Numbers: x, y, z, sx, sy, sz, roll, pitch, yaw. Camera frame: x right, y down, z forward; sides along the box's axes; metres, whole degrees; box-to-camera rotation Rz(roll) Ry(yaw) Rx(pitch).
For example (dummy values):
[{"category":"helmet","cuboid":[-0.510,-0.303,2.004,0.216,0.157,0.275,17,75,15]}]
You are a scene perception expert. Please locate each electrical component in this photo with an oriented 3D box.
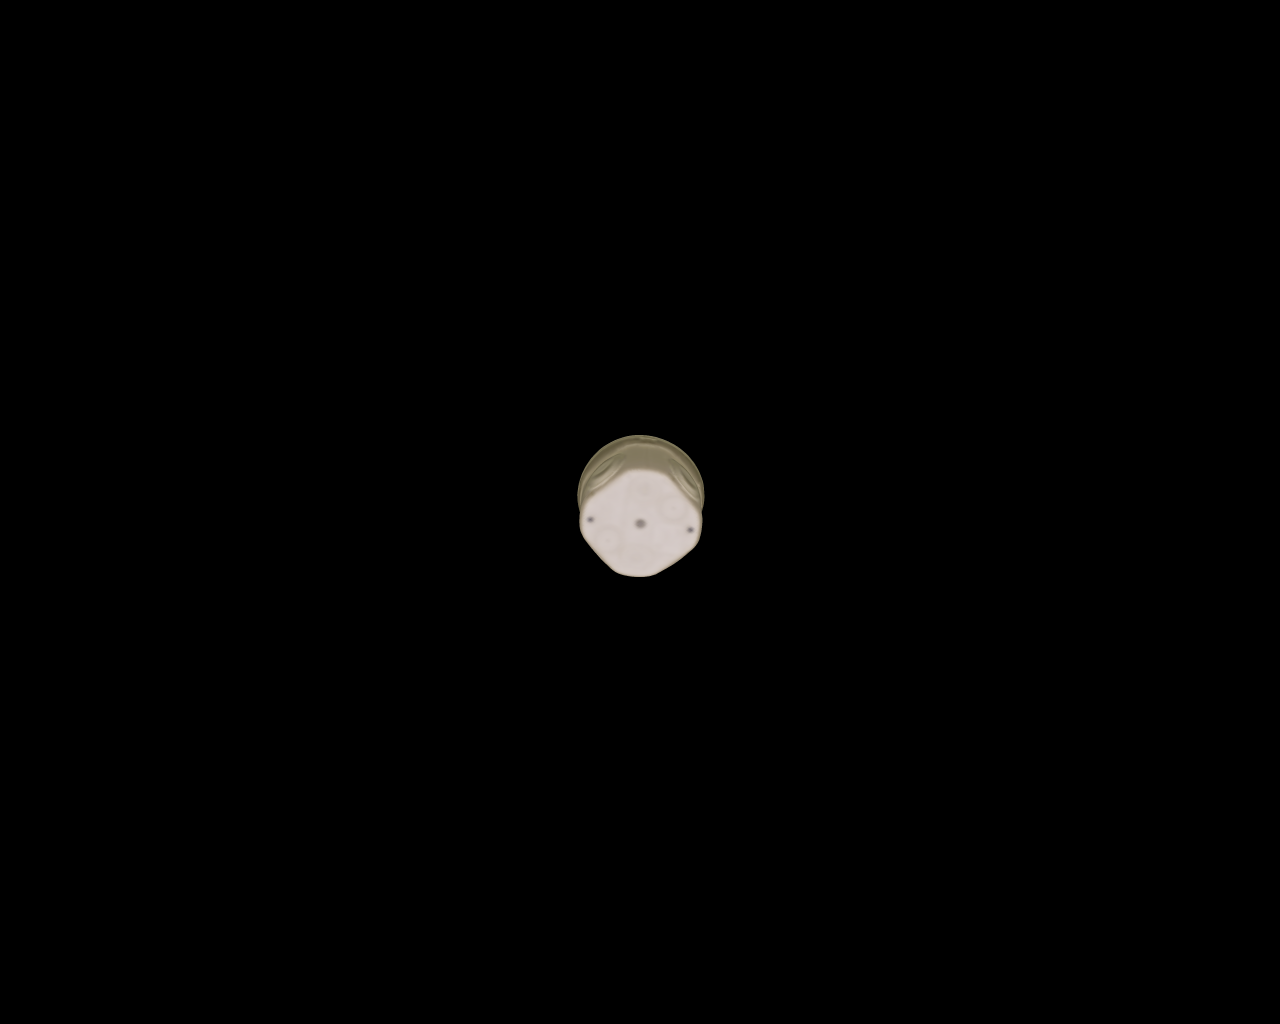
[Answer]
[{"category":"electrical component","cuboid":[0.001,-0.003,0.650,0.080,0.080,0.051,0,24,0]}]
